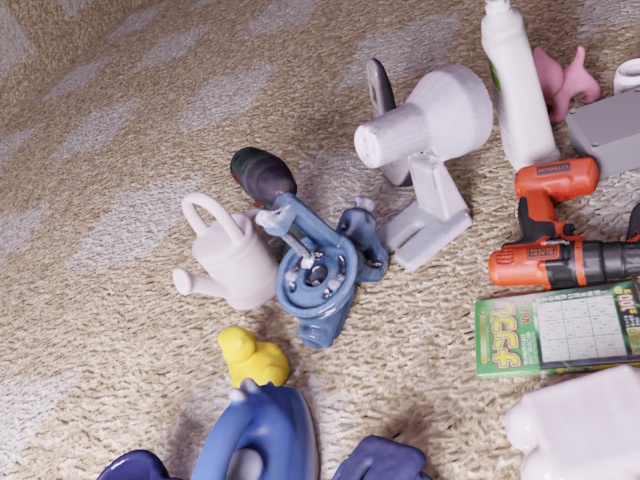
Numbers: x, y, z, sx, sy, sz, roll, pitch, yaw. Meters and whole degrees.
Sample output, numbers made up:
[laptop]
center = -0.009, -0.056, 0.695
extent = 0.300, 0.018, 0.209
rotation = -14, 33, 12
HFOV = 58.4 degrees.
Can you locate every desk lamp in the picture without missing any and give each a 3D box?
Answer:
[desk lamp]
center = 0.142, -0.102, 0.780
extent = 0.203, 0.214, 0.117
rotation = -39, 38, -13

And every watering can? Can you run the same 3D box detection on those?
[watering can]
center = -0.140, 0.012, 0.842
extent = 0.100, 0.195, 0.173
rotation = -7, 42, 26

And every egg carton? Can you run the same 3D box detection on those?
[egg carton]
center = 0.248, 0.176, 0.510
extent = 0.150, 0.070, 0.107
rotation = -21, 38, 10

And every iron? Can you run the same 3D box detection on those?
[iron]
center = -0.079, 0.233, 0.591
extent = 0.118, 0.142, 0.258
rotation = -10, 41, 23

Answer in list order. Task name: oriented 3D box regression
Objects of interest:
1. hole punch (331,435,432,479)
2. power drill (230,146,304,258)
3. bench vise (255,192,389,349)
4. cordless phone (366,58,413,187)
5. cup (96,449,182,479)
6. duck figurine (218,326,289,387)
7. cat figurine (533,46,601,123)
[hole punch]
center = 0.048, 0.243, 0.541
extent = 0.100, 0.091, 0.109
rotation = 14, 54, 42
[power drill]
center = -0.054, -0.046, 0.843
extent = 0.076, 0.209, 0.228
rotation = -36, 38, -9
[bench vise]
center = -0.004, 0.004, 0.744
extent = 0.121, 0.220, 0.207
rotation = -8, 42, 26
[cordless phone]
center = 0.118, -0.190, 0.921
extent = 0.094, 0.185, 0.147
rotation = -28, 37, 1
[cup]
center = -0.179, 0.290, 0.628
extent = 0.117, 0.095, 0.091
rotation = -15, 39, 18
[duck figurine]
center = -0.094, 0.150, 0.743
extent = 0.104, 0.086, 0.078
rotation = 21, 59, 45
[cat figurine]
center = 0.365, -0.250, 0.889
extent = 0.128, 0.118, 0.067
rotation = -33, 37, -5
